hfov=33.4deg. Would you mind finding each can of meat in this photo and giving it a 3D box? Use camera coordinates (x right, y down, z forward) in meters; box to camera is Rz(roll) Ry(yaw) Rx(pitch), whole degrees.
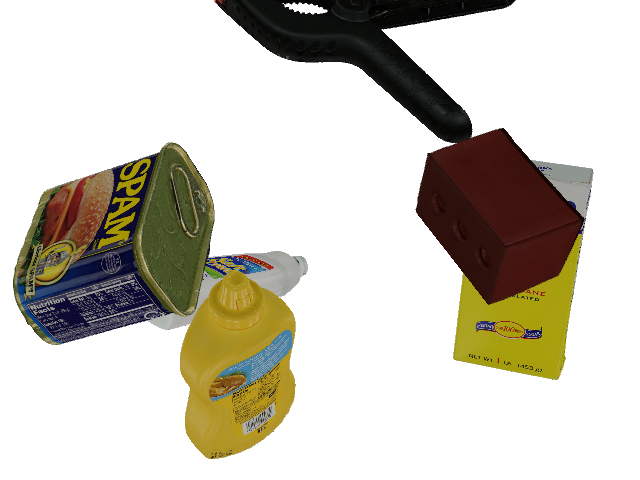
[{"bbox_3d":[-0.112,0.003,0.580,0.084,0.057,0.102,-16,39,19],"label":"can of meat"}]

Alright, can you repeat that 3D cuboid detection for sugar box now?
[{"bbox_3d":[0.166,0.022,0.884,0.093,0.176,0.048,9,25,15],"label":"sugar box"}]

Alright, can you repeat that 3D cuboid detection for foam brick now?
[{"bbox_3d":[0.098,-0.014,0.595,0.051,0.078,0.053,-21,-35,-22],"label":"foam brick"}]

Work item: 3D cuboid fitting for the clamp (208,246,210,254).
[{"bbox_3d":[-0.152,-0.006,1.024,0.120,0.039,0.172,-21,35,-40],"label":"clamp"}]

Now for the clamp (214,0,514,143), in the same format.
[{"bbox_3d":[0.025,-0.142,0.723,0.210,0.164,0.036,11,-40,4],"label":"clamp"}]

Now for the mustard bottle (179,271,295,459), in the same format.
[{"bbox_3d":[-0.063,0.089,0.824,0.096,0.192,0.058,-30,58,-25],"label":"mustard bottle"}]

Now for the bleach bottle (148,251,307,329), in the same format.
[{"bbox_3d":[-0.124,0.053,1.416,0.250,0.068,0.103,-13,28,-42],"label":"bleach bottle"}]
